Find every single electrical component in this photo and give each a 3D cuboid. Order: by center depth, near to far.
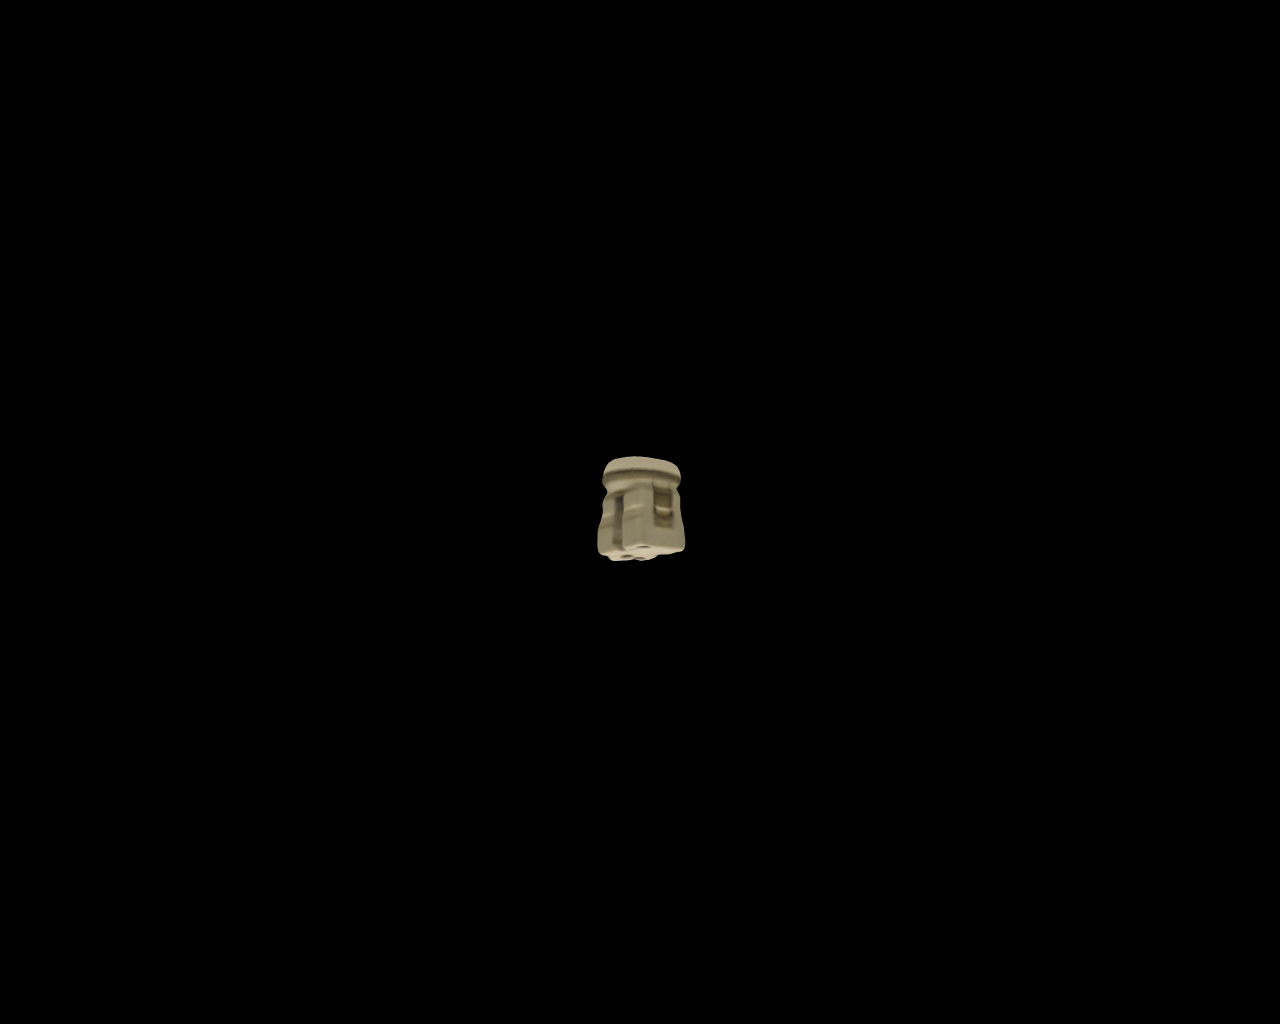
[{"bbox_3d":[0.001,-0.003,0.650,0.048,0.055,0.066,11,-17,-38],"label":"electrical component"}]
